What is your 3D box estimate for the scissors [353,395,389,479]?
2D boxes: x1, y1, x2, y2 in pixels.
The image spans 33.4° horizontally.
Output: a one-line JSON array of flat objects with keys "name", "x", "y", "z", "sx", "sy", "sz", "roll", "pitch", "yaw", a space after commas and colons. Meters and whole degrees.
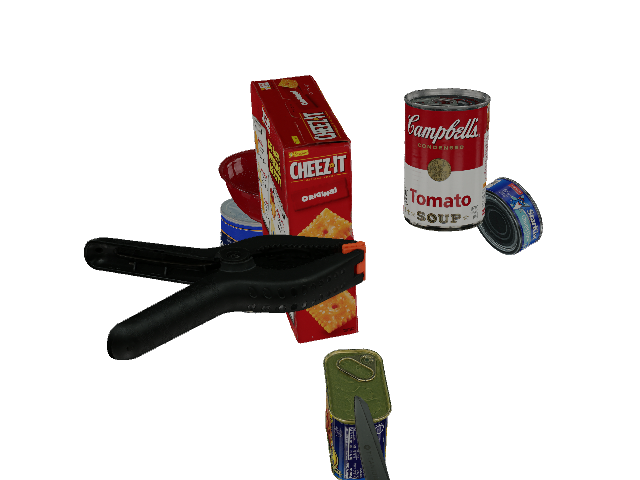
[{"name": "scissors", "x": 0.055, "y": 0.158, "z": 0.602, "sx": 0.096, "sy": 0.016, "sz": 0.201, "roll": 8, "pitch": 31, "yaw": 5}]

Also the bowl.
[{"name": "bowl", "x": -0.046, "y": -0.060, "z": 1.306, "sx": 0.162, "sy": 0.055, "sz": 0.162, "roll": 5, "pitch": 26, "yaw": -3}]

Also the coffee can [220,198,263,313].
[{"name": "coffee can", "x": -0.092, "y": 0.018, "z": 1.520, "sx": 0.103, "sy": 0.140, "sz": 0.103, "roll": 3, "pitch": 24, "yaw": -1}]

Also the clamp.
[{"name": "clamp", "x": -0.071, "y": 0.024, "z": 0.783, "sx": 0.209, "sy": 0.036, "sz": 0.165, "roll": -10, "pitch": 27, "yaw": -21}]

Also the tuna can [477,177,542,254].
[{"name": "tuna can", "x": 0.212, "y": -0.027, "z": 1.221, "sx": 0.033, "sy": 0.086, "sz": 0.086, "roll": -30, "pitch": 12, "yaw": -22}]

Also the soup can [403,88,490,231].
[{"name": "soup can", "x": 0.100, "y": -0.066, "z": 0.857, "sx": 0.068, "sy": 0.102, "sz": 0.068, "roll": -1, "pitch": 20, "yaw": 0}]

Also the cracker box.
[{"name": "cracker box", "x": -0.015, "y": -0.034, "z": 1.053, "sx": 0.072, "sy": 0.214, "sz": 0.164, "roll": -9, "pitch": 32, "yaw": -11}]

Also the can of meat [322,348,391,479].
[{"name": "can of meat", "x": 0.033, "y": 0.167, "z": 1.014, "sx": 0.057, "sy": 0.084, "sz": 0.102, "roll": -2, "pitch": 33, "yaw": -4}]
